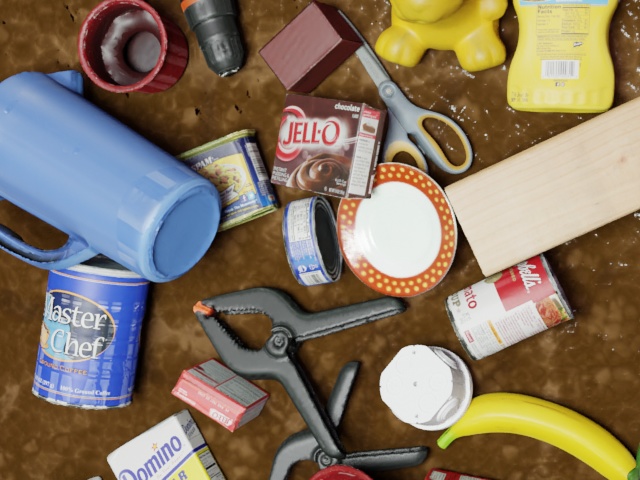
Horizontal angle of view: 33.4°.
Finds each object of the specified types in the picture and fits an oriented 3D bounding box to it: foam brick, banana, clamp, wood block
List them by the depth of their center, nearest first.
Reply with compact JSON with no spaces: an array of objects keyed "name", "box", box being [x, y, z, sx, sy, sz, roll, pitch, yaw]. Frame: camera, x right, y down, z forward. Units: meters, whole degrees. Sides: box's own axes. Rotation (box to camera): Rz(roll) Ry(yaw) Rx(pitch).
[{"name":"wood block","box":[0.228,-0.051,0.970,0.206,0.090,0.090,-25,86,14]},{"name":"banana","box":[0.213,0.184,1.014,0.198,0.037,0.070,11,118,15]},{"name":"foam brick","box":[-0.009,-0.187,1.034,0.078,0.052,0.051,-39,78,21]},{"name":"clamp","box":[-0.034,0.113,1.053,0.210,0.036,0.164,14,80,19]},{"name":"clamp","box":[0.008,0.204,1.062,0.171,0.039,0.120,-30,78,6]}]

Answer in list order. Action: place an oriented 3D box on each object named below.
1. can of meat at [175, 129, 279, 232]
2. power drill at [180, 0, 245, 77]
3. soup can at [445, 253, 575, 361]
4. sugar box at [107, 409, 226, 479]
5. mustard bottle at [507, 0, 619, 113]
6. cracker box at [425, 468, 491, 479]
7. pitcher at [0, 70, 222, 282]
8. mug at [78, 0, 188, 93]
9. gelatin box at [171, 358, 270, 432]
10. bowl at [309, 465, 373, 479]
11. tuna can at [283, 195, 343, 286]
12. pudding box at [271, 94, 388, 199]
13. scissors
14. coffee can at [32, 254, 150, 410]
[{"name":"can of meat","box":[-0.100,-0.054,1.067,0.102,0.057,0.084,-20,89,14]},{"name":"power drill","box":[-0.055,-0.272,1.047,0.188,0.057,0.184,-19,87,14]},{"name":"soup can","box":[0.177,0.063,0.999,0.102,0.068,0.068,-26,86,14]},{"name":"sugar box","box":[-0.136,0.274,1.095,0.093,0.048,0.176,-33,86,13]},{"name":"mustard bottle","box":[0.225,-0.215,0.981,0.096,0.058,0.191,3,93,16]},{"name":"cracker box","box":[0.193,0.319,1.005,0.214,0.072,0.164,9,95,12]},{"name":"pitcher","box":[-0.221,-0.049,1.025,0.243,0.144,0.149,30,124,27]},{"name":"mug","box":[-0.185,-0.202,1.068,0.093,0.081,0.117,-12,89,14]},{"name":"gelatin box","box":[-0.097,0.153,1.058,0.073,0.089,0.030,30,99,10]},{"name":"bowl","box":[0.043,0.290,1.001,0.162,0.055,0.162,-2,87,49]},{"name":"tuna can","box":[-0.007,0.001,1.032,0.034,0.086,0.086,-11,90,16]},{"name":"pudding box","box":[0.007,-0.090,1.024,0.114,0.039,0.090,14,97,44]},{"name":"scissors","box":[0.061,-0.126,1.046,0.202,0.016,0.096,42,101,9]},{"name":"coffee can","box":[-0.230,0.090,1.081,0.103,0.102,0.140,10,95,13]}]
